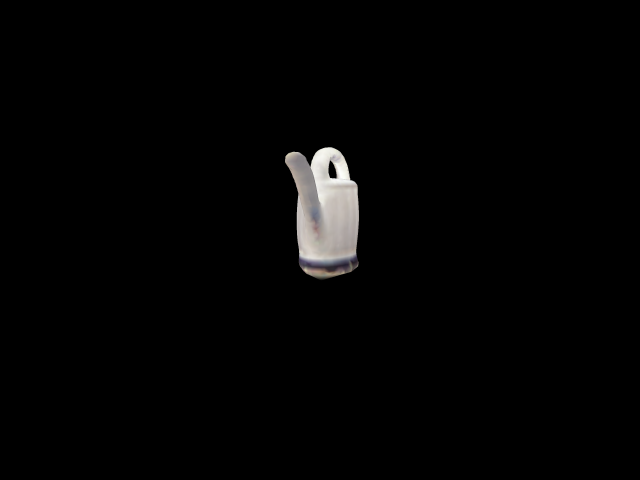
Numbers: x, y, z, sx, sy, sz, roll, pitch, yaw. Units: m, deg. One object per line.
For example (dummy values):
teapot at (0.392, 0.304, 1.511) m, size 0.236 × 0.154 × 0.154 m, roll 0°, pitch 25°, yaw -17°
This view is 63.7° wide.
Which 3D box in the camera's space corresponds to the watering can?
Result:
watering can at (0.003, -0.043, 0.850) m, size 0.104 × 0.223 × 0.349 m, roll 1°, pitch 6°, yaw 16°
